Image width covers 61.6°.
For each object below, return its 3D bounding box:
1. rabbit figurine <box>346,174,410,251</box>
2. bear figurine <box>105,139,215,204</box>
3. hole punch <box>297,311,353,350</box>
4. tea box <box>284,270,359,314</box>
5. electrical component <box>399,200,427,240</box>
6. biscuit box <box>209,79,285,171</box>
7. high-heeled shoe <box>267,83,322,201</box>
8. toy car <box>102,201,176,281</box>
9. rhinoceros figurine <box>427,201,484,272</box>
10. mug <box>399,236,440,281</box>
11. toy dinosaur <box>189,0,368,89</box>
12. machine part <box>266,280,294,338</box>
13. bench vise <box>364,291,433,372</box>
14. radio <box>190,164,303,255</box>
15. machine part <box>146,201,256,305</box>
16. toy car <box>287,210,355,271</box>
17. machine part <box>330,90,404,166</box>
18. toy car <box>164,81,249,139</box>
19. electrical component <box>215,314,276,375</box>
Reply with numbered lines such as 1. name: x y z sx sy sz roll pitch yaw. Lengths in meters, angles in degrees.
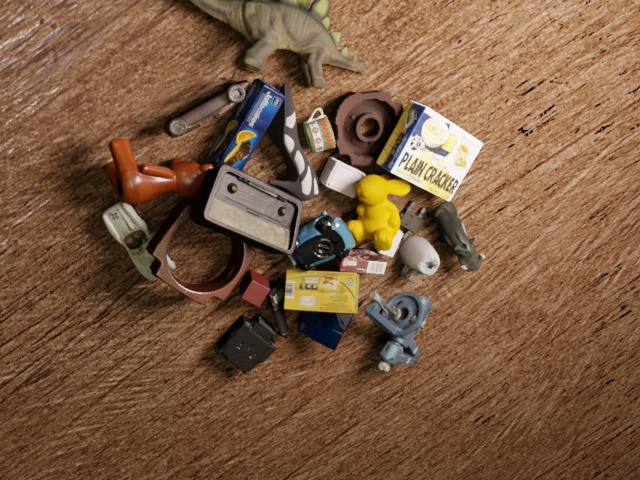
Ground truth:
1. rabbit figurine: 0.136 -0.083 1.229 0.162 0.122 0.173 -45 137 -20
2. bear figurine: -0.336 -0.144 1.141 0.196 0.120 0.132 -18 69 -32
3. hole punch: 0.013 0.197 1.336 0.116 0.092 0.142 22 106 -14
4. tea box: 0.005 0.123 1.271 0.170 0.068 0.098 4 82 10
5. electrical component: 0.221 -0.048 1.329 0.063 0.021 0.094 28 102 -19
6. biscuit box: -0.156 -0.241 1.148 0.062 0.059 0.202 22 107 -39
7. high-heeled shoe: -0.043 -0.212 1.197 0.145 0.086 0.248 3 100 -36
8. toy car: -0.401 0.005 1.197 0.073 0.056 0.201 -31 112 -1
9. rhinoceros figurine: 0.339 -0.010 1.320 0.073 0.112 0.190 -31 104 -3
10. mug: 0.242 0.053 1.322 0.080 0.107 0.109 34 97 -19
11. toy dinosaur: -0.101 -0.434 1.089 0.471 0.105 0.198 11 99 -25
12. machine part: -0.097 0.174 1.306 0.039 0.084 0.138 -4 116 19
13. bench vise: 0.179 0.211 1.346 0.223 0.129 0.240 -49 129 -1
14. radio: -0.149 -0.062 1.151 0.229 0.073 0.131 25 73 -35
15. machine part: -0.262 0.024 1.190 0.201 0.087 0.201 38 80 -28
16. toy car: -0.003 -0.004 1.253 0.162 0.103 0.109 -27 117 15
17. machine part: 0.108 -0.254 1.216 0.179 0.056 0.179 -4 110 -12
18. toy car: -0.233 -0.272 1.120 0.202 0.089 0.053 -30 112 -2
19. electrical component: -0.176 0.252 1.330 0.114 0.058 0.134 41 97 -23
